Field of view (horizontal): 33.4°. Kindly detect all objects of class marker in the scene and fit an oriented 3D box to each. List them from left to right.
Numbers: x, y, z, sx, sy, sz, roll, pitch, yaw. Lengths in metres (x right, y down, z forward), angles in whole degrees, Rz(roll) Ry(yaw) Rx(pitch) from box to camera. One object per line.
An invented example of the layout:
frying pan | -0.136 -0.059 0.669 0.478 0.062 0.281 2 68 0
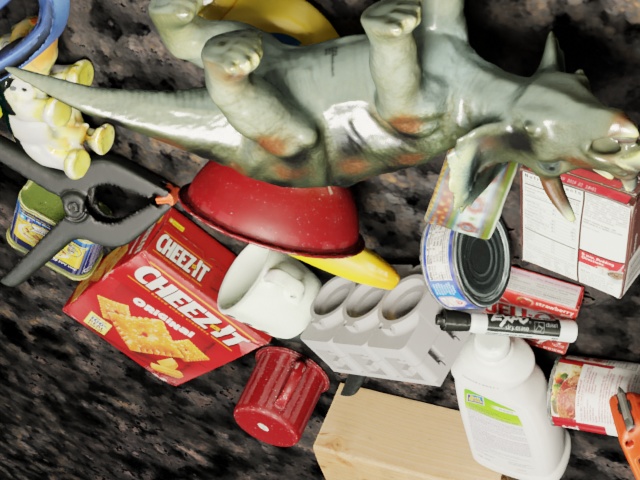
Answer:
marker | 0.155 0.071 0.891 0.121 0.020 0.020 6 148 -9

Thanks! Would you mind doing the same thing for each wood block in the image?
wood block | 0.110 0.238 1.177 0.206 0.090 0.090 10 144 23

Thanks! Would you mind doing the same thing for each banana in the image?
banana | -0.019 -0.004 0.949 0.198 0.037 0.069 23 -178 36

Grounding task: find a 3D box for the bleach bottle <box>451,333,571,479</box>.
bleach bottle | 0.180 0.150 1.002 0.103 0.068 0.250 13 152 22

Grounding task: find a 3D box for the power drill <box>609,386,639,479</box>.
power drill | 0.347 0.157 0.875 0.188 0.057 0.184 -23 118 15

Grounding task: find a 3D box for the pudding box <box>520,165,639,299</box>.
pudding box | 0.199 -0.015 0.808 0.090 0.039 0.113 24 147 28

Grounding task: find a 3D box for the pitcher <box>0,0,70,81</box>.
pitcher | -0.242 -0.220 0.760 0.243 0.145 0.149 -17 157 42

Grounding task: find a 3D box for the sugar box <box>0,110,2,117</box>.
sugar box | -0.393 -0.165 1.009 0.176 0.048 0.093 18 145 11

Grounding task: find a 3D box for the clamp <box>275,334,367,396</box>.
clamp | 0.032 0.102 1.091 0.120 0.039 0.172 33 140 -18

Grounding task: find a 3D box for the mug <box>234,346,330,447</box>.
mug | -0.042 0.175 1.201 0.093 0.081 0.117 30 147 -5

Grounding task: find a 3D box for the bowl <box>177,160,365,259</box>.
bowl | -0.032 -0.041 0.877 0.162 0.162 0.055 20 108 9

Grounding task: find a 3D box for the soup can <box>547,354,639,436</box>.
soup can | 0.264 0.143 0.963 0.102 0.068 0.068 6 142 28

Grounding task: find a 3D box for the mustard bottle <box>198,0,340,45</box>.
mustard bottle | -0.023 -0.131 0.794 0.191 0.058 0.096 40 140 -19

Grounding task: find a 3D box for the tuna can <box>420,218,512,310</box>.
tuna can | 0.120 0.014 0.867 0.034 0.086 0.086 -5 136 42

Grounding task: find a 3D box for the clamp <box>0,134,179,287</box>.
clamp | -0.241 -0.045 1.039 0.210 0.036 0.164 -10 109 15

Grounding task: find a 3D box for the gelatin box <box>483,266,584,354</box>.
gelatin box | 0.181 0.060 0.940 0.089 0.030 0.073 16 145 14

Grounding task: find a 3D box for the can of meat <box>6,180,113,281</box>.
can of meat | -0.273 -0.015 1.122 0.102 0.057 0.084 29 145 -5

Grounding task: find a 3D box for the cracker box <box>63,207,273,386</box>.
cracker box | -0.158 0.070 1.146 0.164 0.072 0.214 38 144 -18
